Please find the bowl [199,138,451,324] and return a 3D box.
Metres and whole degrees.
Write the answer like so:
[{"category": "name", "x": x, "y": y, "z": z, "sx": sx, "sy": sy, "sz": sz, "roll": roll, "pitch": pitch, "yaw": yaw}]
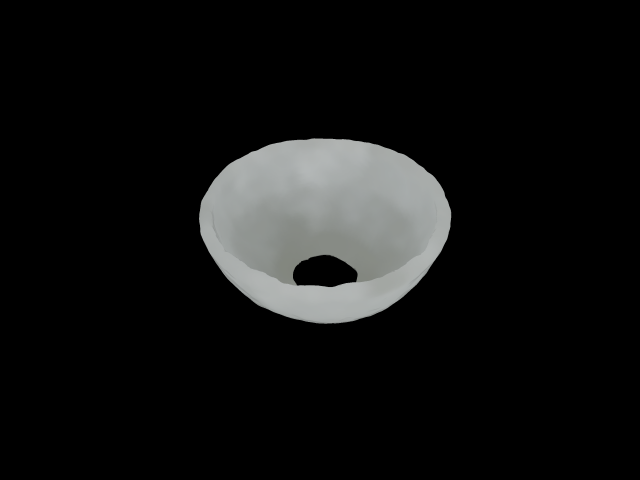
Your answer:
[{"category": "bowl", "x": 0.004, "y": 0.001, "z": 0.400, "sx": 0.167, "sy": 0.075, "sz": 0.167, "roll": 0, "pitch": 42, "yaw": 0}]
